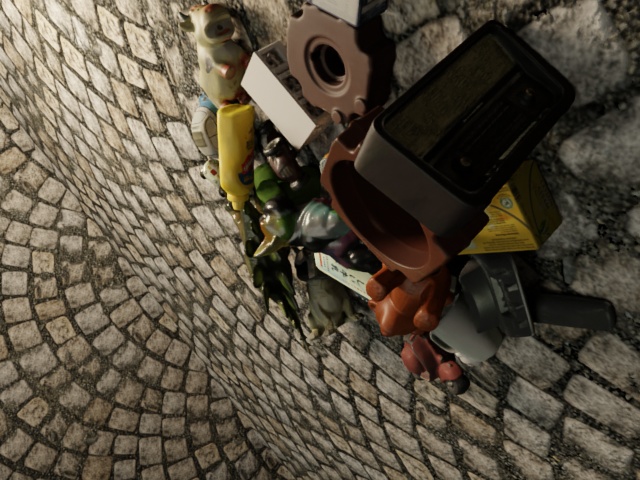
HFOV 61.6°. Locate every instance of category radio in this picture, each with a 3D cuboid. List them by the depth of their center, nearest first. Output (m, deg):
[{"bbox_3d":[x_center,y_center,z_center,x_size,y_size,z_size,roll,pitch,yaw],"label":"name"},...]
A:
[{"bbox_3d":[0.155,-0.118,0.557,0.131,0.229,0.073,43,154,7],"label":"radio"}]

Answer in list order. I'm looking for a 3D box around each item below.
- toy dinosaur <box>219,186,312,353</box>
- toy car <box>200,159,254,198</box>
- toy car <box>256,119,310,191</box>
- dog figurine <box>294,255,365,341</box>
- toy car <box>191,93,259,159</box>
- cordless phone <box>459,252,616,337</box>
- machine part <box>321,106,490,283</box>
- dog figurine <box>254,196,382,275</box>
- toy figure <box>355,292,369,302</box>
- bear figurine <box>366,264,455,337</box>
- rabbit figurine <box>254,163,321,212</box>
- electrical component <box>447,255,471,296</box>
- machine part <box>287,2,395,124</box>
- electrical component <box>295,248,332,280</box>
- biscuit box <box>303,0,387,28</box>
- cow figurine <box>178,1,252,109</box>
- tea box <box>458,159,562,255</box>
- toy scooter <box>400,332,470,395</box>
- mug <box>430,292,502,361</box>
[{"bbox_3d":[-0.108,0.065,1.171,0.199,0.105,0.470,-108,-6,-49],"label":"toy dinosaur"},{"bbox_3d":[-0.197,-0.124,1.169,0.073,0.056,0.201,43,-177,11],"label":"toy car"},{"bbox_3d":[-0.071,-0.150,0.939,0.089,0.053,0.202,48,-173,-28],"label":"toy car"},{"bbox_3d":[-0.003,0.114,1.208,0.190,0.121,0.172,63,149,6],"label":"dog figurine"},{"bbox_3d":[-0.202,-0.218,1.078,0.109,0.103,0.161,11,135,48],"label":"toy car"},{"bbox_3d":[0.302,0.072,0.747,0.184,0.089,0.146,0,124,41],"label":"cordless phone"},{"bbox_3d":[0.102,-0.054,0.685,0.201,0.087,0.201,46,162,8],"label":"machine part"},{"bbox_3d":[-0.002,-0.003,0.932,0.219,0.108,0.191,-20,109,18],"label":"dog figurine"},{"bbox_3d":[0.131,0.117,1.043,0.155,0.058,0.064,28,138,43],"label":"toy figure"},{"bbox_3d":[0.125,0.104,0.840,0.120,0.132,0.195,34,140,11],"label":"bear figurine"},{"bbox_3d":[-0.066,-0.089,1.059,0.170,0.121,0.158,47,164,46],"label":"rabbit figurine"},{"bbox_3d":[0.186,0.030,0.862,0.134,0.058,0.114,32,148,30],"label":"electrical component"},{"bbox_3d":[0.024,-0.254,0.762,0.180,0.056,0.179,35,147,28],"label":"machine part"},{"bbox_3d":[0.001,0.045,1.106,0.045,0.102,0.078,-31,66,57],"label":"electrical component"},{"bbox_3d":[-0.006,-0.347,0.690,0.203,0.063,0.059,37,149,24],"label":"biscuit box"},{"bbox_3d":[-0.181,-0.328,0.943,0.127,0.085,0.194,42,155,13],"label":"cow figurine"},{"bbox_3d":[0.219,-0.038,0.723,0.170,0.068,0.098,-6,119,55],"label":"tea box"},{"bbox_3d":[0.199,0.209,1.010,0.135,0.075,0.184,56,166,-12],"label":"toy scooter"},{"bbox_3d":[0.241,0.158,0.902,0.107,0.081,0.109,38,128,6],"label":"mug"}]
